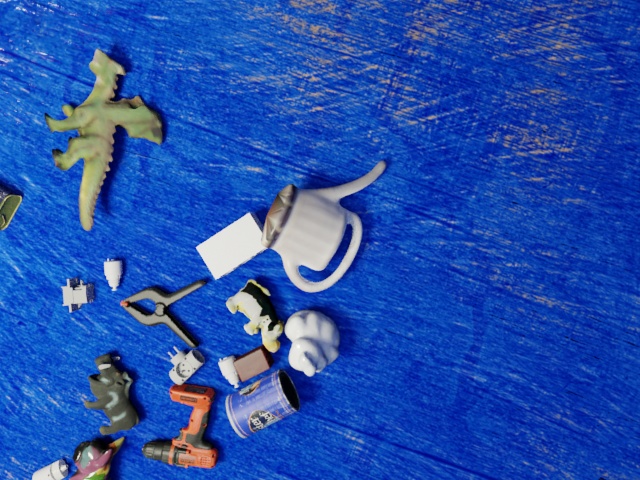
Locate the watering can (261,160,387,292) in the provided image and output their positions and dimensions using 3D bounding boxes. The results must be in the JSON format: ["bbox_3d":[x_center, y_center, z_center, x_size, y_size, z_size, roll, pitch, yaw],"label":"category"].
[{"bbox_3d":[0.004,-0.059,1.165,0.223,0.104,0.349,25,84,-15],"label":"watering can"}]

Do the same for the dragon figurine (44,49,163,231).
[{"bbox_3d":[-0.496,-0.247,1.226,0.243,0.122,0.410,-15,90,-2],"label":"dragon figurine"}]

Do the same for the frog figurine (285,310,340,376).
[{"bbox_3d":[-0.021,0.224,1.145,0.122,0.159,0.138,-42,87,4],"label":"frog figurine"}]
